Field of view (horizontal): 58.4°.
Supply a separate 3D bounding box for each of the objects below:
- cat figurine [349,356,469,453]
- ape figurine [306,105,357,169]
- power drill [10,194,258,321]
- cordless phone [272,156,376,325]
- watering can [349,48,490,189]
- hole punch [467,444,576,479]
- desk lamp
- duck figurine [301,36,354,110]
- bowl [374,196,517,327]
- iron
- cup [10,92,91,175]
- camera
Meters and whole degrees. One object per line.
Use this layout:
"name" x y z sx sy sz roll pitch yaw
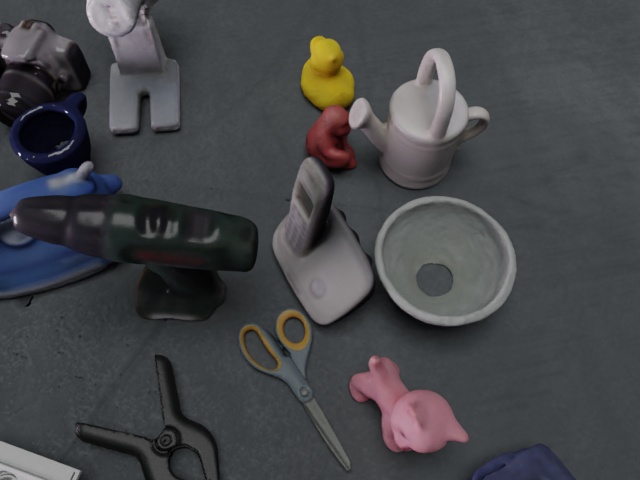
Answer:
"cat figurine" 0.091 0.175 0.605 0.067 0.118 0.127 -33 70 -16
"ape figurine" 0.019 -0.144 0.770 0.076 0.092 0.078 16 65 6
"power drill" -0.179 0.020 0.620 0.229 0.208 0.075 1 64 -1
"cordless phone" 0.006 0.002 0.648 0.094 0.185 0.147 -28 68 -14
"watering can" 0.127 -0.152 0.721 0.173 0.194 0.100 -24 67 -13
"hole punch" 0.209 0.268 0.580 0.109 0.091 0.101 -24 67 -13
"desk lamp" -0.251 -0.286 0.761 0.118 0.213 0.203 -7 65 -5
"duck figurine" 0.012 -0.244 0.821 0.077 0.086 0.104 -19 66 -11
"bowl" 0.146 0.034 0.699 0.167 0.075 0.167 1 64 -2
"iron" -0.355 -0.012 0.666 0.258 0.141 0.118 -24 67 -13
"cup" -0.331 -0.126 0.747 0.091 0.095 0.118 20 65 8
"camera" -0.416 -0.230 0.791 0.143 0.101 0.137 10 64 3
